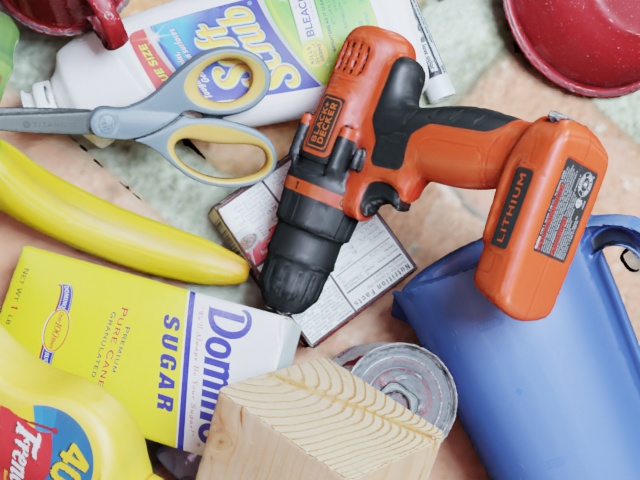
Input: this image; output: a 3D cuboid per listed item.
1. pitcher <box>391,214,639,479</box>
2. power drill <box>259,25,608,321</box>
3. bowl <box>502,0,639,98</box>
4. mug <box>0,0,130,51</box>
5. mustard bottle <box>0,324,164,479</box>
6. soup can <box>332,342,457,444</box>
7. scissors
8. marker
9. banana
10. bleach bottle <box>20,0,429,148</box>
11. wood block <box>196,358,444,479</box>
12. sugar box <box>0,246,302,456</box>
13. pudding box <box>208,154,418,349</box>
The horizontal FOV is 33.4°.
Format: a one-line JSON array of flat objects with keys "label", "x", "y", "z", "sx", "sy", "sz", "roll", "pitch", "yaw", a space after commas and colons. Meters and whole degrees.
[{"label": "pitcher", "x": 0.160, "y": 0.105, "z": 0.663, "sx": 0.145, "sy": 0.149, "sz": 0.243, "roll": -25, "pitch": 92, "yaw": -11}, {"label": "power drill", "x": 0.053, "y": -0.020, "z": 0.603, "sx": 0.057, "sy": 0.188, "sz": 0.184, "roll": 14, "pitch": 97, "yaw": -49}, {"label": "bowl", "x": 0.206, "y": -0.180, "z": 0.724, "sx": 0.162, "sy": 0.055, "sz": 0.162, "roll": -1, "pitch": 92, "yaw": -19}, {"label": "mug", "x": -0.146, "y": -0.163, "z": 0.617, "sx": 0.093, "sy": 0.081, "sz": 0.117, "roll": -28, "pitch": 90, "yaw": -10}, {"label": "mustard bottle", "x": -0.157, "y": 0.115, "z": 0.601, "sx": 0.191, "sy": 0.058, "sz": 0.096, "roll": 31, "pitch": 110, "yaw": 5}, {"label": "soup can", "x": 0.038, "y": 0.098, "z": 0.663, "sx": 0.068, "sy": 0.102, "sz": 0.068, "roll": 1, "pitch": 84, "yaw": -9}, {"label": "scissors", "x": -0.115, "y": -0.087, "z": 0.639, "sx": 0.201, "sy": 0.016, "sz": 0.096, "roll": 16, "pitch": 102, "yaw": -18}, {"label": "marker", "x": 0.062, "y": -0.152, "z": 0.733, "sx": 0.020, "sy": 0.020, "sz": 0.121, "roll": -22, "pitch": 88, "yaw": -10}, {"label": "banana", "x": -0.138, "y": -0.012, "z": 0.659, "sx": 0.197, "sy": 0.070, "sz": 0.037, "roll": 28, "pitch": 72, "yaw": -30}, {"label": "bleach bottle", "x": -0.064, "y": -0.109, "z": 0.689, "sx": 0.250, "sy": 0.068, "sz": 0.102, "roll": -17, "pitch": 94, "yaw": -7}, {"label": "wood block", "x": -0.019, "y": 0.181, "z": 0.587, "sx": 0.091, "sy": 0.090, "sz": 0.206, "roll": 29, "pitch": 114, "yaw": 33}, {"label": "sugar box", "x": -0.108, "y": 0.070, "z": 0.645, "sx": 0.176, "sy": 0.048, "sz": 0.093, "roll": 13, "pitch": 82, "yaw": 15}, {"label": "pudding box", "x": -0.005, "y": 0.001, "z": 0.699, "sx": 0.090, "sy": 0.039, "sz": 0.113, "roll": -36, "pitch": 93, "yaw": -11}]
